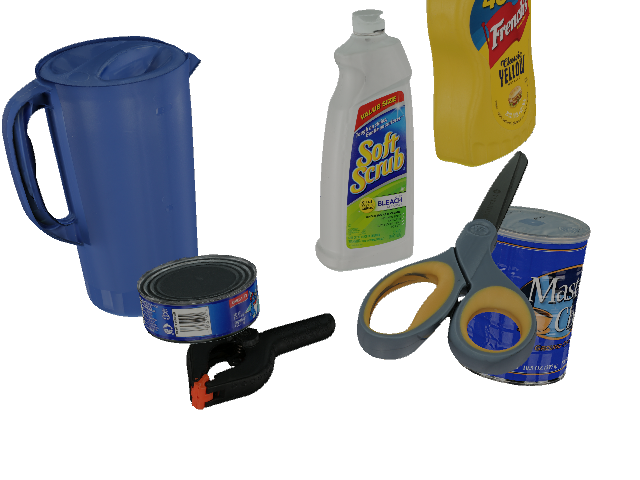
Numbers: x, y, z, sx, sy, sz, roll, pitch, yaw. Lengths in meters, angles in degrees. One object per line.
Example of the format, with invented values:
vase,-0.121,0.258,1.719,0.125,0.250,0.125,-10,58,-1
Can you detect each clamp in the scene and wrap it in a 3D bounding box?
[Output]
clamp,-0.078,0.092,0.992,0.120,0.039,0.171,21,33,28

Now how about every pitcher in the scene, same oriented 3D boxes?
pitcher,-0.184,-0.053,0.970,0.149,0.243,0.145,1,28,7

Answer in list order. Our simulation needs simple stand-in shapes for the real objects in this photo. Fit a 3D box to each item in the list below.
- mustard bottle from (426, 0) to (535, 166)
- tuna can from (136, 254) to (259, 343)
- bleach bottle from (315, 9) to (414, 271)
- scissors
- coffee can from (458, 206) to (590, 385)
mustard bottle,0.114,-0.156,0.756,0.058,0.191,0.096,18,39,39
tuna can,-0.086,0.041,0.765,0.086,0.034,0.086,-5,21,2
bleach bottle,0.042,-0.100,1.058,0.102,0.251,0.068,-10,24,-17
scissors,0.098,0.009,0.572,0.096,0.016,0.201,25,44,31
coffee can,0.184,0.048,0.980,0.103,0.140,0.103,5,16,-2
